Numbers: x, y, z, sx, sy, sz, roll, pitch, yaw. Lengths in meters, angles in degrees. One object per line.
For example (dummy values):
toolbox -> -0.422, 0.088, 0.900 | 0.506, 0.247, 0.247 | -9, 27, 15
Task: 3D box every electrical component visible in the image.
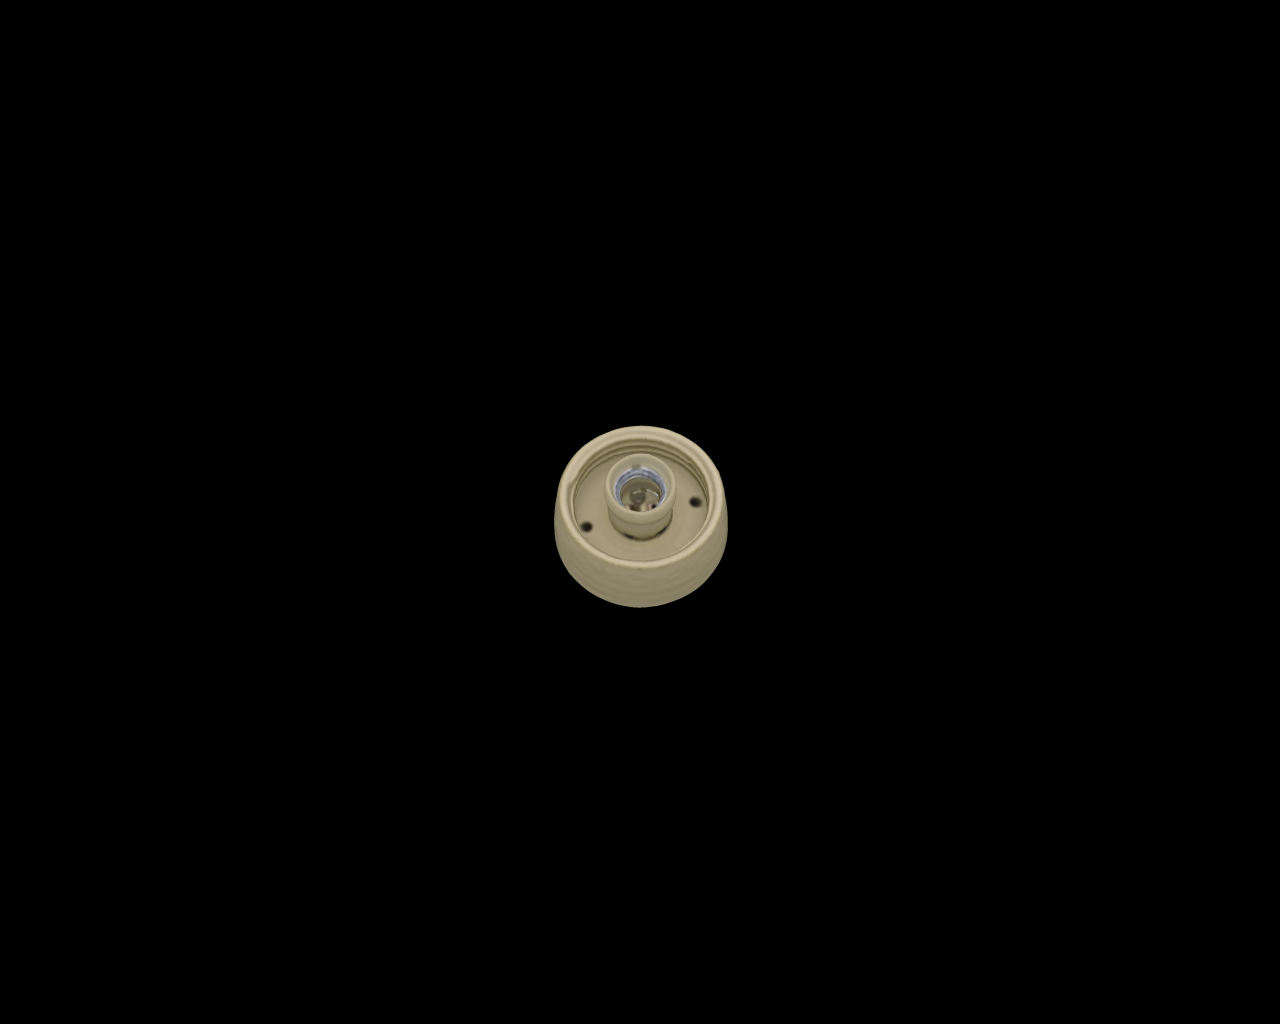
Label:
electrical component -> 0.001, -0.003, 0.650 | 0.108, 0.108, 0.060 | 0, -28, 0
